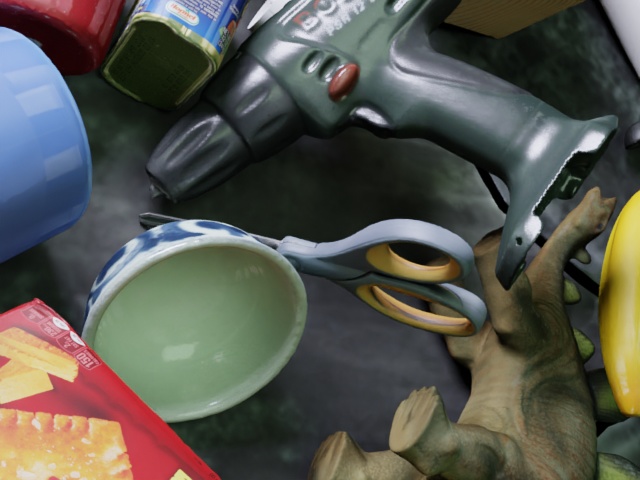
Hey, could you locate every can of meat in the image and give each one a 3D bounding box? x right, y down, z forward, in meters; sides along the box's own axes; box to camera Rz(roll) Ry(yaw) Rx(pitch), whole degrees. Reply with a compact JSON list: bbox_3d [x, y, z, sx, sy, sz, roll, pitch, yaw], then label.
[{"bbox_3d":[-0.076,-0.129,0.601,0.057,0.102,0.084,29,67,-17],"label":"can of meat"}]

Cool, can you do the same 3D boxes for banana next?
[{"bbox_3d":[0.209,0.021,0.680,0.069,0.037,0.197,48,46,-16],"label":"banana"}]

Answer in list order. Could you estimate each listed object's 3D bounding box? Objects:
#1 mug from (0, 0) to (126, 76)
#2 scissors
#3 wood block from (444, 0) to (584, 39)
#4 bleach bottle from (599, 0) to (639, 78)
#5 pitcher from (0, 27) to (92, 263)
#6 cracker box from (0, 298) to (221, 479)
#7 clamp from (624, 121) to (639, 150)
[{"bbox_3d":[-0.151,-0.146,0.566,0.117,0.093,0.081,35,64,-48],"label":"mug"},{"bbox_3d":[-0.004,0.001,0.566,0.202,0.096,0.016,21,58,4],"label":"scissors"},{"bbox_3d":[0.117,-0.259,0.739,0.090,0.090,0.206,4,73,-45],"label":"wood block"},{"bbox_3d":[0.236,-0.254,0.832,0.102,0.068,0.251,-26,88,-32],"label":"bleach bottle"},{"bbox_3d":[-0.219,-0.012,0.460,0.242,0.145,0.149,-28,70,-38],"label":"pitcher"},{"bbox_3d":[-0.139,0.127,0.418,0.164,0.072,0.213,43,31,10],"label":"cracker box"},{"bbox_3d":[0.316,-0.079,0.842,0.171,0.039,0.120,-41,99,-31],"label":"clamp"}]
